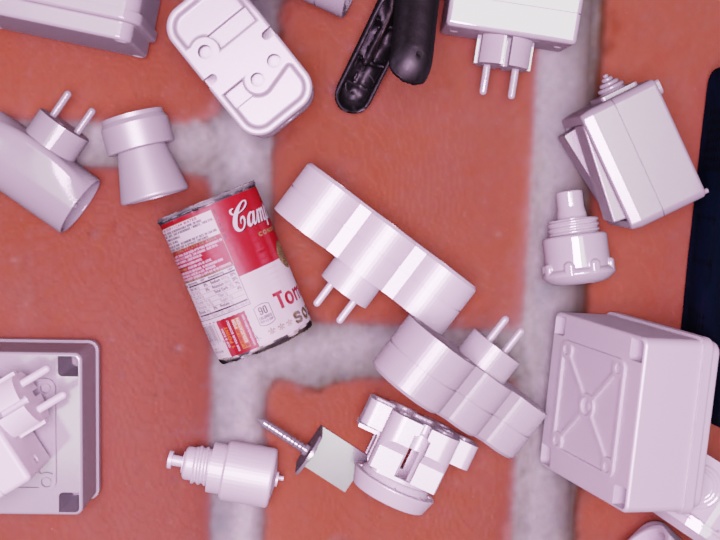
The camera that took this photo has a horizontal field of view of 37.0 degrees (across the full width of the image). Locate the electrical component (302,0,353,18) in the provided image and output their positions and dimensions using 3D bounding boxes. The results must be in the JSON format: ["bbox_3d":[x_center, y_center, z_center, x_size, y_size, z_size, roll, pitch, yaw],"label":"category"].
[{"bbox_3d":[-0.024,-0.195,0.686,0.047,0.055,0.055,21,95,1],"label":"electrical component"}]

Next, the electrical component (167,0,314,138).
[{"bbox_3d":[-0.074,-0.133,0.688,0.054,0.059,0.095,-39,95,2],"label":"electrical component"}]

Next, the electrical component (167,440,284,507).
[{"bbox_3d":[-0.090,0.134,0.722,0.078,0.040,0.040,11,95,-2],"label":"electrical component"}]

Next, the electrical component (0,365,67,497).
[{"bbox_3d":[-0.216,0.086,0.653,0.076,0.047,0.083,-31,95,2],"label":"electrical component"}]

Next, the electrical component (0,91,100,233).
[{"bbox_3d":[-0.203,-0.078,0.698,0.077,0.043,0.079,36,94,-4],"label":"electrical component"}]

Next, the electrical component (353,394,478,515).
[{"bbox_3d":[0.030,0.125,0.715,0.078,0.058,0.057,25,91,-3],"label":"electrical component"}]

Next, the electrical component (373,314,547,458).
[{"bbox_3d":[0.076,0.062,0.687,0.138,0.052,0.073,35,94,-41],"label":"electrical component"}]

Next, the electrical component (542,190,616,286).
[{"bbox_3d":[0.142,-0.021,0.711,0.048,0.048,0.062,-7,88,-1],"label":"electrical component"}]

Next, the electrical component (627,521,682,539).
[{"bbox_3d":[0.202,0.208,0.706,0.059,0.095,0.053,44,96,-5],"label":"electrical component"}]

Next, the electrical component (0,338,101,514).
[{"bbox_3d":[-0.230,0.101,0.708,0.109,0.056,0.108,1,95,-1],"label":"electrical component"}]

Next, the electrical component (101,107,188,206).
[{"bbox_3d":[-0.141,-0.074,0.699,0.045,0.045,0.055,-15,95,0],"label":"electrical component"}]

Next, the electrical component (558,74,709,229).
[{"bbox_3d":[0.170,-0.078,0.697,0.061,0.061,0.096,-26,95,1],"label":"electrical component"}]

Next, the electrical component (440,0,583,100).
[{"bbox_3d":[0.094,-0.149,0.696,0.083,0.047,0.075,8,95,-2],"label":"electrical component"}]

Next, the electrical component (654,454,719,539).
[{"bbox_3d":[0.228,0.152,0.711,0.080,0.080,0.051,34,89,-4],"label":"electrical component"}]

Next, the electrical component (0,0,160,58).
[{"bbox_3d":[-0.185,-0.176,0.673,0.113,0.078,0.057,11,92,-2],"label":"electrical component"}]

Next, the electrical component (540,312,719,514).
[{"bbox_3d":[0.168,0.087,0.685,0.056,0.109,0.108,4,96,-20],"label":"electrical component"}]

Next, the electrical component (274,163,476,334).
[{"bbox_3d":[0.000,0.000,0.705,0.138,0.052,0.073,37,93,-4],"label":"electrical component"}]
